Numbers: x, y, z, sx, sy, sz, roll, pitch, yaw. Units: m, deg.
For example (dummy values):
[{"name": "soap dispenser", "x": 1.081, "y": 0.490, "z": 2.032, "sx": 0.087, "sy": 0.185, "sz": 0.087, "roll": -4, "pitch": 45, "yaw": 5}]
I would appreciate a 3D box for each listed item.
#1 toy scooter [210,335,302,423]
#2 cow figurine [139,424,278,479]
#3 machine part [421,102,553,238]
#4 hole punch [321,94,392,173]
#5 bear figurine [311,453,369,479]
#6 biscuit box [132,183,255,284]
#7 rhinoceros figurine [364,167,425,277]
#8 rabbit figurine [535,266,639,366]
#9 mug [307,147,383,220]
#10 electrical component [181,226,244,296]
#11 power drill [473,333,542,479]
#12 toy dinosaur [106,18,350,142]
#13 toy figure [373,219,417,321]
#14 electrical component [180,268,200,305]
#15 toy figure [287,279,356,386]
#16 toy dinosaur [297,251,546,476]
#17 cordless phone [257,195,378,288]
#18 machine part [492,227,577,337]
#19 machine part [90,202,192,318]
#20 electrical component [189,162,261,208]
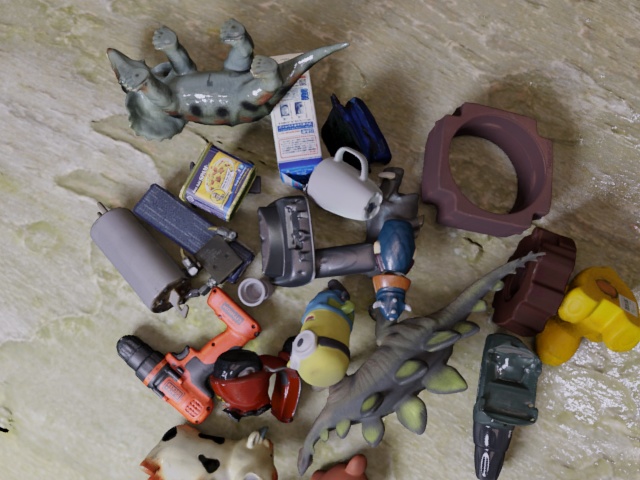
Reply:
[{"name": "toy scooter", "x": -0.083, "y": 0.228, "z": 0.822, "sx": 0.184, "sy": 0.075, "sz": 0.135, "roll": -6, "pitch": 101, "yaw": -40}, {"name": "cow figurine", "x": -0.151, "y": 0.327, "z": 0.795, "sx": 0.195, "sy": 0.085, "sz": 0.127, "roll": 10, "pitch": 45, "yaw": 22}, {"name": "machine part", "x": 0.278, "y": -0.114, "z": 0.900, "sx": 0.201, "sy": 0.087, "sz": 0.201, "roll": 11, "pitch": 74, "yaw": -9}, {"name": "hole punch", "x": 0.071, "y": -0.172, "z": 0.899, "sx": 0.092, "sy": 0.116, "sz": 0.142, "roll": -22, "pitch": 83, "yaw": -15}, {"name": "bear figurine", "x": -0.016, "y": 0.397, "z": 0.802, "sx": 0.132, "sy": 0.120, "sz": 0.196, "roll": 19, "pitch": 50, "yaw": 36}, {"name": "biscuit box", "x": -0.204, "y": -0.011, "z": 0.877, "sx": 0.203, "sy": 0.059, "sz": 0.063, "roll": 36, "pitch": 81, "yaw": 2}, {"name": "rhinoceros figurine", "x": 0.114, "y": -0.027, "z": 0.899, "sx": 0.112, "sy": 0.073, "sz": 0.190, "roll": 14, "pitch": 82, "yaw": 10}, {"name": "rabbit figurine", "x": 0.402, "y": 0.122, "z": 0.857, "sx": 0.122, "sy": 0.173, "sz": 0.162, "roll": 23, "pitch": 35, "yaw": -1}, {"name": "mug", "x": 0.049, "y": -0.085, "z": 0.848, "sx": 0.107, "sy": 0.081, "sz": 0.109, "roll": 34, "pitch": 114, "yaw": 31}, {"name": "electrical component", "x": -0.162, "y": 0.026, "z": 0.821, "sx": 0.102, "sy": 0.045, "sz": 0.078, "roll": -37, "pitch": 84, "yaw": -8}, {"name": "power drill", "x": 0.270, "y": 0.243, "z": 0.793, "sx": 0.086, "sy": 0.207, "sz": 0.232, "roll": 7, "pitch": 69, "yaw": 20}, {"name": "toy dinosaur", "x": -0.156, "y": -0.234, "z": 0.841, "sx": 0.405, "sy": 0.192, "sz": 0.131, "roll": 4, "pitch": 74, "yaw": 6}, {"name": "toy figure", "x": 0.113, "y": 0.046, "z": 0.814, "sx": 0.064, "sy": 0.057, "sz": 0.154, "roll": 3, "pitch": 75, "yaw": 20}, {"name": "electrical component", "x": -0.245, "y": 0.076, "z": 0.879, "sx": 0.094, "sy": 0.021, "sz": 0.063, "roll": -9, "pitch": 81, "yaw": -3}, {"name": "toy figure", "x": 0.012, "y": 0.138, "z": 0.816, "sx": 0.089, "sy": 0.180, "sz": 0.082, "roll": 15, "pitch": 124, "yaw": 8}, {"name": "toy dinosaur", "x": 0.131, "y": 0.172, "z": 0.790, "sx": 0.471, "sy": 0.199, "sz": 0.105, "roll": -48, "pitch": 112, "yaw": -4}, {"name": "cordless phone", "x": -0.002, "y": -0.003, "z": 0.858, "sx": 0.184, "sy": 0.088, "sz": 0.146, "roll": -7, "pitch": 80, "yaw": 7}, {"name": "machine part", "x": 0.330, "y": 0.067, "z": 0.845, "sx": 0.056, "sy": 0.179, "sz": 0.179, "roll": 22, "pitch": 80, "yaw": 4}, {"name": "machine part", "x": -0.281, "y": 0.030, "z": 0.840, "sx": 0.079, "sy": 0.079, "sz": 0.243, "roll": -43, "pitch": 73, "yaw": -9}, {"name": "electrical component", "x": -0.158, "y": -0.092, "z": 0.900, "sx": 0.119, "sy": 0.047, "sz": 0.074, "roll": -2, "pitch": 81, "yaw": -4}]
